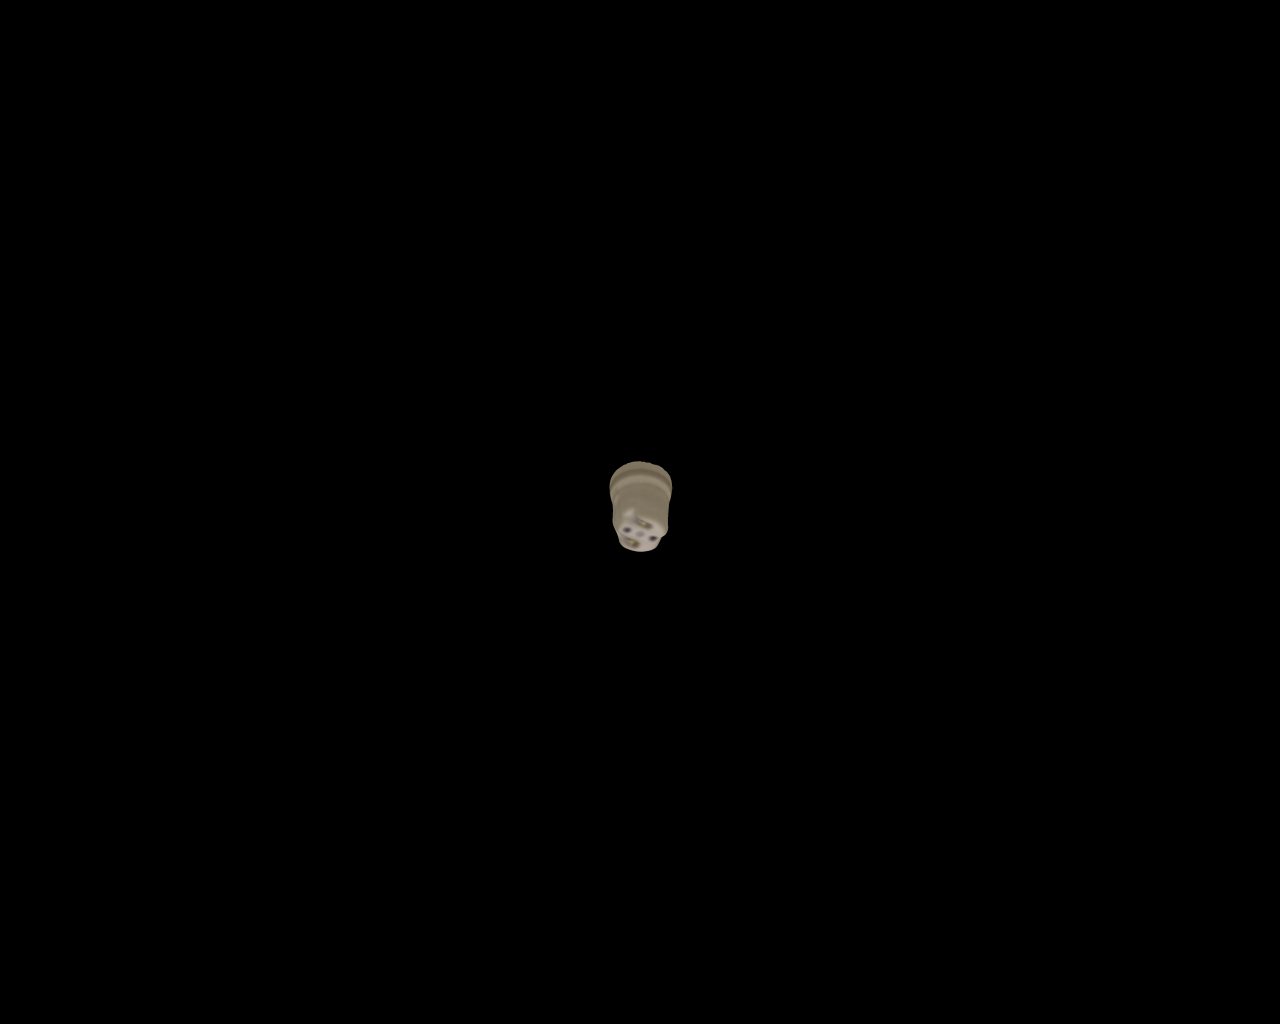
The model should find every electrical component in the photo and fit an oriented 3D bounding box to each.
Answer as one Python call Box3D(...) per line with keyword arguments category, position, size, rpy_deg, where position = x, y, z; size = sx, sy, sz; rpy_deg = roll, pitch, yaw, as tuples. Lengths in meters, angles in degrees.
Box3D(category="electrical component", position=(0.001, -0.003, 0.650), size=(0.040, 0.046, 0.040), rpy_deg=(0, -43, 0))
